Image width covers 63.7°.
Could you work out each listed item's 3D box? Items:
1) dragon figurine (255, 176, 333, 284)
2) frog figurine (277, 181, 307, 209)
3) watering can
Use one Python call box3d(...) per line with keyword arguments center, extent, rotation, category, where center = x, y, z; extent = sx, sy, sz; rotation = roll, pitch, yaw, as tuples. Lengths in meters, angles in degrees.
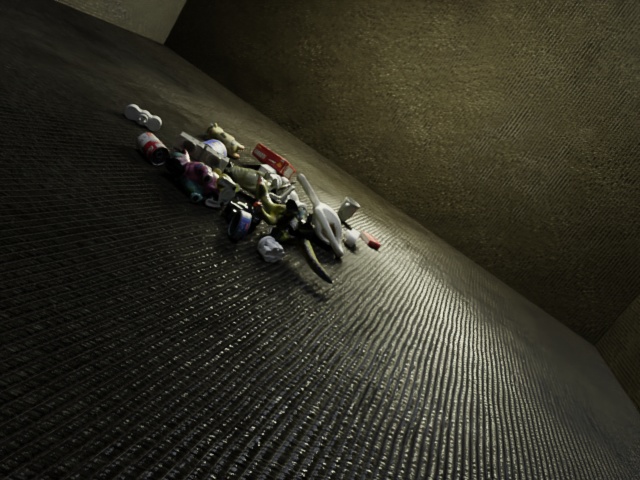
box3d(center=(-0.093, -0.030, 1.652), extent=(0.411, 0.122, 0.242), rotation=(57, -3, 1), category="dragon figurine")
box3d(center=(-0.119, -0.142, 2.050), extent=(0.138, 0.122, 0.159), rotation=(-77, 146, -83), category="frog figurine")
box3d(center=(0.006, -0.098, 1.942), extent=(0.346, 0.104, 0.226), rotation=(64, 4, -6), category="watering can")
